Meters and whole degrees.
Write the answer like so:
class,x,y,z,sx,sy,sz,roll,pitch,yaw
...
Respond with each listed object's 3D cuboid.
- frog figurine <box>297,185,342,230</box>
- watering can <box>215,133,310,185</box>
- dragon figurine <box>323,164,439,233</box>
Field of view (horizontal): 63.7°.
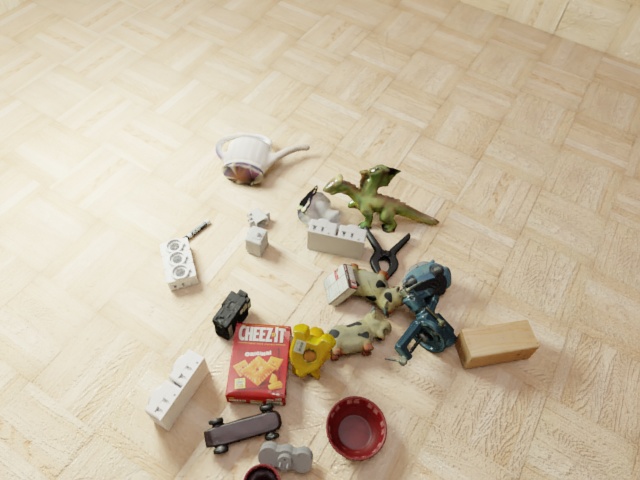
class,x,y,z,sx,sy,sz,roll,pitch,yaw
frog figurine,0.005,-0.089,1.772,0.158,0.121,0.141,40,41,-20
watering can,-0.221,-0.303,1.891,0.348,0.101,0.230,7,55,4
dragon figurine,0.214,-0.149,1.730,0.410,0.237,0.125,3,50,2
